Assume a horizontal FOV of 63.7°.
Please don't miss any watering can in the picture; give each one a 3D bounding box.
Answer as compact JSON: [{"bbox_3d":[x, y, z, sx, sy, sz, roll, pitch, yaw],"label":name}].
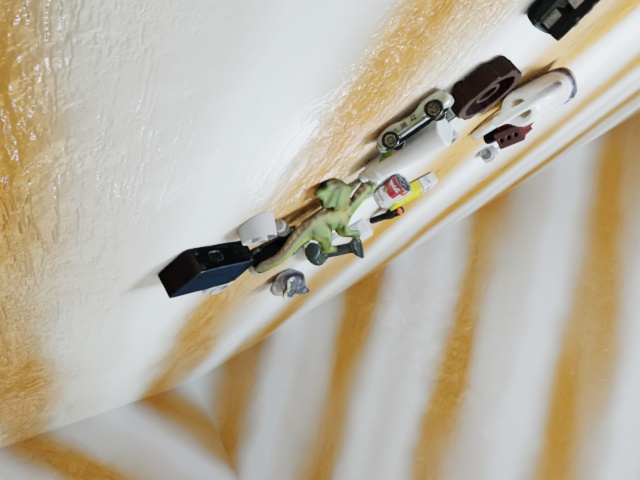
[{"bbox_3d":[0.573,-0.377,1.452,0.225,0.104,0.346,-29,-178,-10],"label":"watering can"}]

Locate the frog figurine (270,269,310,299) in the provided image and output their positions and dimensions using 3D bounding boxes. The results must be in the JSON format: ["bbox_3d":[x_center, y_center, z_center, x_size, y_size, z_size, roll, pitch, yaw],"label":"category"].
[{"bbox_3d":[-0.135,0.166,2.017,0.139,0.121,0.160,-32,-155,-26],"label":"frog figurine"}]

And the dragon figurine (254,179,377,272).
[{"bbox_3d":[0.004,-0.069,1.368,0.415,0.124,0.237,-28,144,-30],"label":"dragon figurine"}]
